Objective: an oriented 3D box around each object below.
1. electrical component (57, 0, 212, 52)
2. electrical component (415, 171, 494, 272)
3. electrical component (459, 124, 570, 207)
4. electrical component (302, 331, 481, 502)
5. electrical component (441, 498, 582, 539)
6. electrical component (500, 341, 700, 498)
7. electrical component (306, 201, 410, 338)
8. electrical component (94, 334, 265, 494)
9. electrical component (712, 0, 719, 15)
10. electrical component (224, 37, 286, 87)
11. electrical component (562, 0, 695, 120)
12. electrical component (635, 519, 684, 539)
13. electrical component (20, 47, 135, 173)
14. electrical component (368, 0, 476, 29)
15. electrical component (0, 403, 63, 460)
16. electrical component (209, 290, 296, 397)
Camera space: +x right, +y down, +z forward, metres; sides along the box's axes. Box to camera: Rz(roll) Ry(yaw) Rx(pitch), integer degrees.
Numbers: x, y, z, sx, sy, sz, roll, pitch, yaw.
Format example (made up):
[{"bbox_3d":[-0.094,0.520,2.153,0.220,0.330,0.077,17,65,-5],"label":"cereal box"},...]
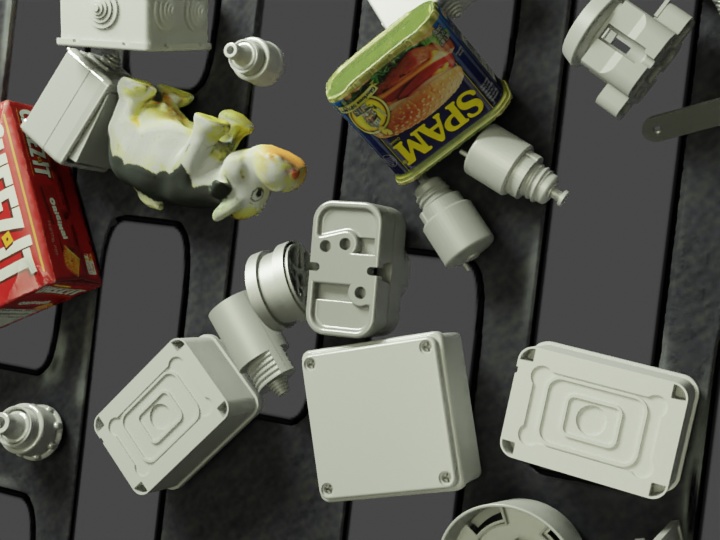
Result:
[{"bbox_3d":[-0.175,-0.198,0.841,0.100,0.100,0.048,9,105,24],"label":"electrical component"},{"bbox_3d":[0.062,-0.038,0.762,0.040,0.040,0.078,-36,75,19],"label":"electrical component"},{"bbox_3d":[0.108,-0.069,0.743,0.078,0.040,0.040,34,102,18],"label":"electrical component"},{"bbox_3d":[0.022,0.104,0.767,0.109,0.056,0.108,-10,84,23],"label":"electrical component"},{"bbox_3d":[0.105,0.202,0.723,0.099,0.064,0.099,-1,88,24],"label":"electrical component"},{"bbox_3d":[0.158,0.096,0.707,0.113,0.057,0.078,13,94,24],"label":"electrical component"},{"bbox_3d":[0.000,0.000,0.778,0.054,0.059,0.095,5,90,24],"label":"electrical component"},{"bbox_3d":[-0.140,0.112,0.838,0.113,0.057,0.078,-44,71,17],"label":"electrical component"},{"bbox_3d":[0.242,-0.216,0.684,0.100,0.048,0.099,36,102,20],"label":"electrical component"},{"bbox_3d":[-0.083,-0.161,0.818,0.035,0.061,0.035,-1,88,24],"label":"electrical component"},{"bbox_3d":[0.172,-0.148,0.708,0.057,0.058,0.078,40,104,16],"label":"electrical component"},{"bbox_3d":[0.179,0.206,0.660,0.063,0.121,0.078,-15,83,25],"label":"electrical component"},{"bbox_3d":[-0.216,-0.132,0.875,0.061,0.062,0.096,40,104,20],"label":"electrical component"},{"bbox_3d":[0.044,-0.222,0.771,0.100,0.048,0.099,-35,76,19],"label":"electrical component"},{"bbox_3d":[-0.282,0.132,0.894,0.048,0.062,0.048,-5,72,16],"label":"electrical component"},{"bbox_3d":[-0.077,0.059,0.819,0.043,0.043,0.081,-36,75,19],"label":"electrical component"}]
